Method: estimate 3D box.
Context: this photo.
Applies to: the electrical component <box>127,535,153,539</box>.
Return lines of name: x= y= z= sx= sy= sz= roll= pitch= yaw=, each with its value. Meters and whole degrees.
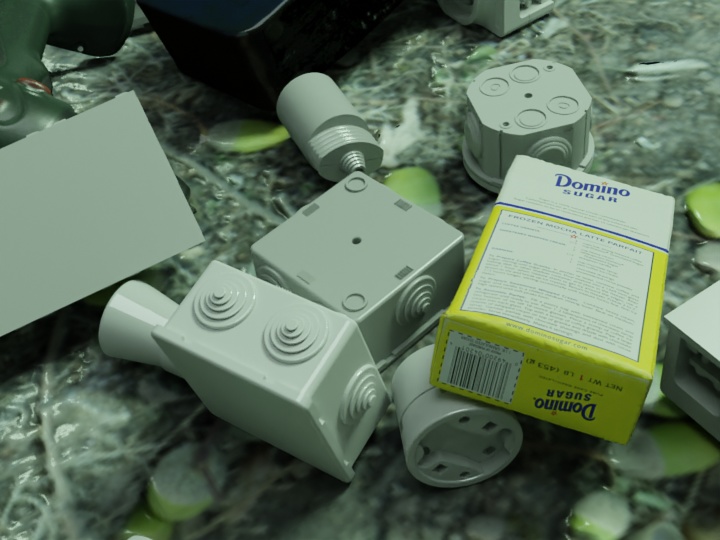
electrical component: x=-0.087 y=0.161 z=0.444 sx=0.079 sy=0.044 sz=0.077 roll=20 pitch=52 yaw=24

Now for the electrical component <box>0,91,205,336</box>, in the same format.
electrical component: x=-0.173 y=-0.026 z=0.588 sx=0.150 sy=0.089 sz=0.062 roll=-26 pitch=10 yaw=-7

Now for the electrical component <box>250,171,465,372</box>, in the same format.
electrical component: x=0.000 y=0.000 z=0.584 sx=0.100 sy=0.048 sz=0.100 roll=-38 pitch=53 yaw=-26

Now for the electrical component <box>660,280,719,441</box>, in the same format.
electrical component: x=0.249 y=0.029 z=0.513 sx=0.186 sy=0.060 sz=0.105 roll=-29 pitch=49 yaw=-19

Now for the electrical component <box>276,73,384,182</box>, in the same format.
electrical component: x=-0.017 y=-0.084 z=0.671 sx=0.043 sy=0.043 sz=0.081 roll=-22 pitch=47 yaw=-13

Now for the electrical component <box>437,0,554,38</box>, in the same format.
electrical component: x=0.089 y=-0.213 z=0.776 sx=0.056 sy=0.050 sz=0.089 roll=-30 pitch=50 yaw=-20

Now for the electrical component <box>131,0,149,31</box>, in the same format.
electrical component: x=-0.178 y=-0.230 z=0.823 sx=0.062 sy=0.061 sz=0.096 roll=-17 pitch=46 yaw=-8

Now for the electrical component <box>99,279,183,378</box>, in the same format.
electrical component: x=-0.099 y=0.036 z=0.569 sx=0.065 sy=0.044 sz=0.044 roll=20 pitch=52 yaw=19

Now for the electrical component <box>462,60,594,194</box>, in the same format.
electrical component: x=0.102 y=-0.085 z=0.651 sx=0.080 sy=0.051 sz=0.080 roll=-4 pitch=46 yaw=4

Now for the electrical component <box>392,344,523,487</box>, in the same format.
electrical component: x=0.044 y=0.067 z=0.510 sx=0.055 sy=0.055 sz=0.047 roll=-12 pitch=42 yaw=-4

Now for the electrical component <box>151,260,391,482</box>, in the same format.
electrical component: x=-0.038 y=0.047 z=0.510 sx=0.100 sy=0.099 sz=0.048 roll=22 pitch=66 yaw=26
